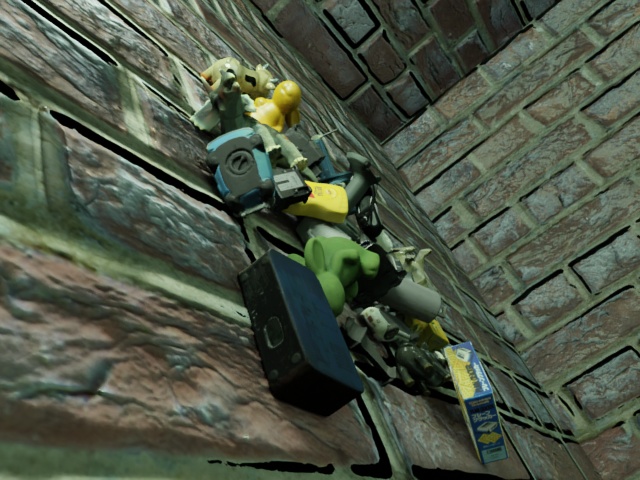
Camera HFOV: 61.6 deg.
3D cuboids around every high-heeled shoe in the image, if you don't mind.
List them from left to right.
[{"bbox_3d":[0.107,-0.115,1.444,0.145,0.086,0.249,7,55,-61],"label":"high-heeled shoe"}]

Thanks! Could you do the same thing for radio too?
[{"bbox_3d":[-0.032,0.127,0.772,0.131,0.073,0.230,33,23,-45],"label":"radio"}]

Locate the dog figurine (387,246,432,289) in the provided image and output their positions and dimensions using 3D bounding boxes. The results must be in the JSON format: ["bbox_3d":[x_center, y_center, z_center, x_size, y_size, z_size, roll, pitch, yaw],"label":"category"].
[{"bbox_3d":[0.246,0.123,1.543,0.172,0.121,0.190,13,-67,59],"label":"dog figurine"}]

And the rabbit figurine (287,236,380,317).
[{"bbox_3d":[0.021,0.064,0.983,0.159,0.121,0.170,44,32,-13],"label":"rabbit figurine"}]

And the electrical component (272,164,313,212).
[{"bbox_3d":[-0.084,-0.097,1.033,0.119,0.047,0.075,-13,63,-31],"label":"electrical component"}]

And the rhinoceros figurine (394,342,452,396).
[{"bbox_3d":[0.220,0.272,1.160,0.190,0.073,0.112,31,16,-48],"label":"rhinoceros figurine"}]

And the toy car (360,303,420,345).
[{"bbox_3d":[0.156,0.191,1.173,0.201,0.056,0.074,31,20,-53],"label":"toy car"}]

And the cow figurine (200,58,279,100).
[{"bbox_3d":[-0.192,-0.403,1.359,0.085,0.127,0.195,61,21,19],"label":"cow figurine"}]

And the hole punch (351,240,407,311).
[{"bbox_3d":[0.096,0.070,1.150,0.115,0.142,0.092,57,-8,-12],"label":"hole punch"}]

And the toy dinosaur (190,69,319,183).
[{"bbox_3d":[-0.130,-0.208,1.151,0.192,0.131,0.404,60,12,23],"label":"toy dinosaur"}]

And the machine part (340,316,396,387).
[{"bbox_3d":[0.089,0.205,0.995,0.139,0.039,0.084,51,11,3],"label":"machine part"}]

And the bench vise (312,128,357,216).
[{"bbox_3d":[0.023,-0.170,1.423,0.223,0.129,0.240,2,69,-79],"label":"bench vise"}]

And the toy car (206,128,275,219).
[{"bbox_3d":[-0.130,-0.111,0.964,0.103,0.109,0.161,58,8,-74],"label":"toy car"}]

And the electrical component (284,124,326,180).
[{"bbox_3d":[-0.055,-0.201,1.323,0.134,0.115,0.058,50,19,-1],"label":"electrical component"}]

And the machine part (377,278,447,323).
[{"bbox_3d":[0.189,0.126,1.232,0.243,0.079,0.079,26,24,-17],"label":"machine part"}]

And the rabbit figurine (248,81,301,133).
[{"bbox_3d":[-0.107,-0.310,1.314,0.122,0.173,0.162,53,20,17],"label":"rabbit figurine"}]

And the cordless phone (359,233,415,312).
[{"bbox_3d":[0.157,0.073,1.324,0.184,0.089,0.147,52,17,-27],"label":"cordless phone"}]

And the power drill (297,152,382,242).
[{"bbox_3d":[0.048,-0.099,1.253,0.086,0.207,0.231,19,-15,39],"label":"power drill"}]

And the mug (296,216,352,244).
[{"bbox_3d":[-0.002,-0.003,1.130,0.107,0.080,0.109,42,21,13],"label":"mug"}]

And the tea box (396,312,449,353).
[{"bbox_3d":[0.253,0.202,1.387,0.098,0.068,0.170,33,24,-46],"label":"tea box"}]
